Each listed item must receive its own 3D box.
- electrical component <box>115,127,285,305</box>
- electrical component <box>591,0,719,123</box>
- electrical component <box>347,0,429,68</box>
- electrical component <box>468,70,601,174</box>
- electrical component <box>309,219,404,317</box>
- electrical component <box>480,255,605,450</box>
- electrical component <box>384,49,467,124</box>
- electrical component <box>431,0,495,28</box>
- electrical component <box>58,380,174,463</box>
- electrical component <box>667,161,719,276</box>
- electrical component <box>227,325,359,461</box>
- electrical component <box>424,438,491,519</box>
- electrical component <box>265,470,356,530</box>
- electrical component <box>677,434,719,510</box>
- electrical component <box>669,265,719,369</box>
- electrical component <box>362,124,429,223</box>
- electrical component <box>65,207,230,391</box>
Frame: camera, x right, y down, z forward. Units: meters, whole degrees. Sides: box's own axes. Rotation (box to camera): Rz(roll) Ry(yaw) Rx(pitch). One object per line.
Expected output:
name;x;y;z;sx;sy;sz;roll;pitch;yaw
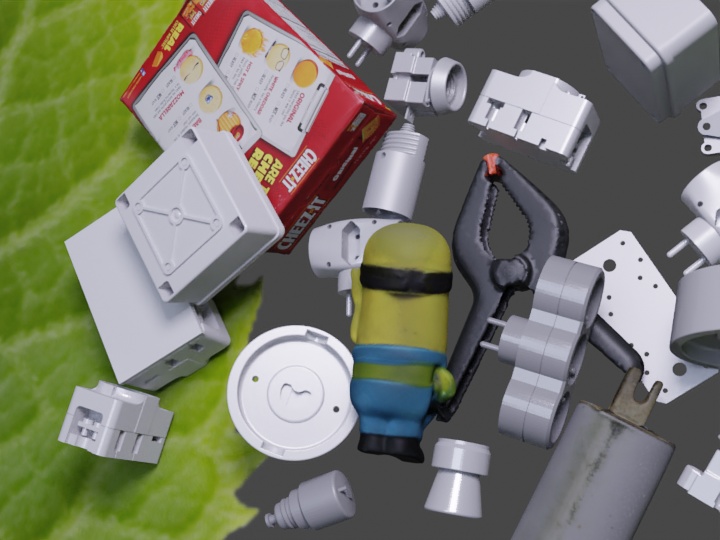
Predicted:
electrical component;-0.133;-0.044;0.890;0.109;0.056;0.108;-39;69;25
electrical component;0.225;-0.171;0.817;0.057;0.113;0.078;-38;66;6
electrical component;0.017;-0.211;0.931;0.043;0.077;0.079;37;92;25
electrical component;0.143;-0.124;0.872;0.089;0.050;0.055;24;86;25
electrical component;0.000;0.000;0.901;0.077;0.043;0.079;-5;75;21
electrical component;0.125;0.056;0.795;0.074;0.052;0.138;16;89;23
electrical component;0.058;-0.157;0.918;0.055;0.048;0.066;9;79;31
electrical component;0.096;-0.244;0.926;0.081;0.043;0.043;-37;66;9
electrical component;-0.207;0.129;0.924;0.050;0.089;0.055;14;82;24
electrical component;0.267;-0.028;0.801;0.079;0.043;0.077;-40;66;8
electrical component;-0.052;0.104;0.880;0.108;0.060;0.108;0;75;-1
electrical component;0.076;0.160;0.828;0.045;0.045;0.055;6;78;23
electrical component;-0.040;0.190;0.869;0.078;0.040;0.040;-23;69;15
electrical component;0.267;0.143;0.756;0.066;0.048;0.055;30;96;26
electrical component;0.273;0.028;0.752;0.108;0.108;0.060;-1;70;22
electrical component;0.032;-0.084;0.910;0.043;0.043;0.081;10;80;24
electrical component;-0.188;0.021;0.960;0.089;0.062;0.150;-32;67;11
